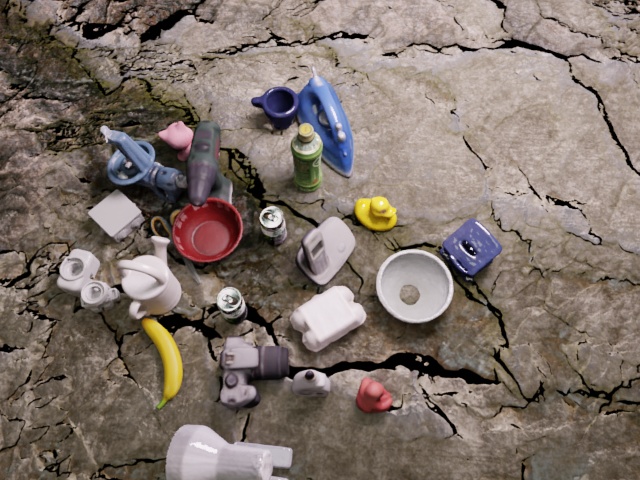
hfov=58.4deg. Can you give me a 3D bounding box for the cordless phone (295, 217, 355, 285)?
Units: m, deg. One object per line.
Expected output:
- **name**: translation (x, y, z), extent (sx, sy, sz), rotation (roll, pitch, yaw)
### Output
- **cordless phone**: translation (0.011, 0.004, 1.239), extent (0.094, 0.185, 0.148), rotation (32, 70, 13)

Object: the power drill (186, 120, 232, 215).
- **power drill**: translation (-0.249, -0.140, 1.285), extent (0.075, 0.208, 0.229), rotation (-2, 67, -1)

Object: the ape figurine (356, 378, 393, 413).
- **ape figurine**: translation (0.109, 0.313, 1.159), extent (0.076, 0.092, 0.077), rotation (-24, 69, -10)

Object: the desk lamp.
- **desk lamp**: translation (-0.159, 0.411, 1.049), extent (0.203, 0.213, 0.118), rotation (5, 67, 2)

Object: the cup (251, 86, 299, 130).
- **cup**: translation (-0.110, -0.320, 1.425), extent (0.117, 0.095, 0.092), rotation (5, 67, 2)

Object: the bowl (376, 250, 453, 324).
- **bowl**: translation (0.203, 0.109, 1.256), extent (0.167, 0.075, 0.167), rotation (0, 67, 0)

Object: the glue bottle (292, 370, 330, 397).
- **glue bottle**: translation (-0.018, 0.278, 1.128), extent (0.078, 0.173, 0.037), rotation (4, 67, 2)

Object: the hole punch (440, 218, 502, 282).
- **hole punch**: translation (0.337, 0.023, 1.284), extent (0.101, 0.091, 0.108), rotation (-36, 72, -14)

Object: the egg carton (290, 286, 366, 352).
- **egg carton**: translation (0.017, 0.167, 1.233), extent (0.150, 0.069, 0.107), rotation (-31, 70, -13)

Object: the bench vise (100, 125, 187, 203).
- **bench vise**: translation (-0.396, -0.183, 1.296), extent (0.207, 0.220, 0.121), rotation (2, 67, 1)

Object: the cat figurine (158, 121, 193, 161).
- **cat figurine**: translation (-0.315, -0.236, 1.375), extent (0.127, 0.118, 0.067), rotation (20, 68, 8)

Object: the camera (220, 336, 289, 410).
- **camera**: translation (-0.132, 0.267, 1.172), extent (0.137, 0.101, 0.143), rotation (-2, 67, -1)

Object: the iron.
- **iron**: translation (0.025, -0.290, 1.388), extent (0.119, 0.141, 0.258), rotation (-21, 69, -9)

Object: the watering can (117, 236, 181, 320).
- **watering can**: translation (-0.362, 0.076, 1.200), extent (0.101, 0.194, 0.173), rotation (-6, 67, -3)

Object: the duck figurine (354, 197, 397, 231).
- **duck figurine**: translation (0.131, -0.072, 1.326), extent (0.104, 0.086, 0.077), rotation (25, 69, 10)
